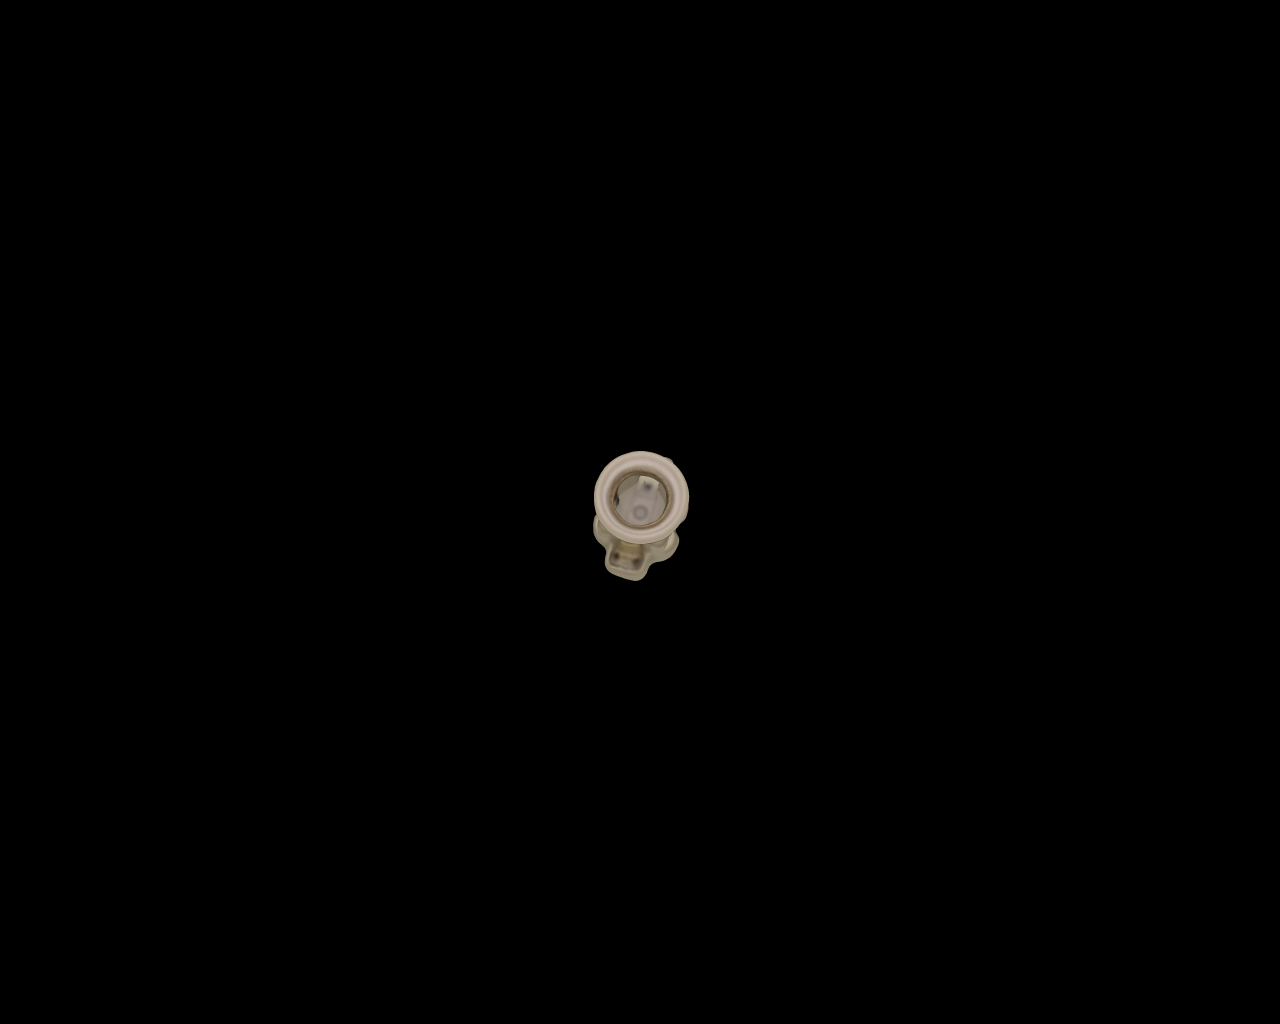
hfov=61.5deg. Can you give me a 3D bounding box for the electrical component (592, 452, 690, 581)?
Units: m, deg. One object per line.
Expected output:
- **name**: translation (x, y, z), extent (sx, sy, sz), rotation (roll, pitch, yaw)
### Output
- **electrical component**: translation (0.001, -0.003, 0.650), extent (0.058, 0.078, 0.057), rotation (17, -15, 5)
